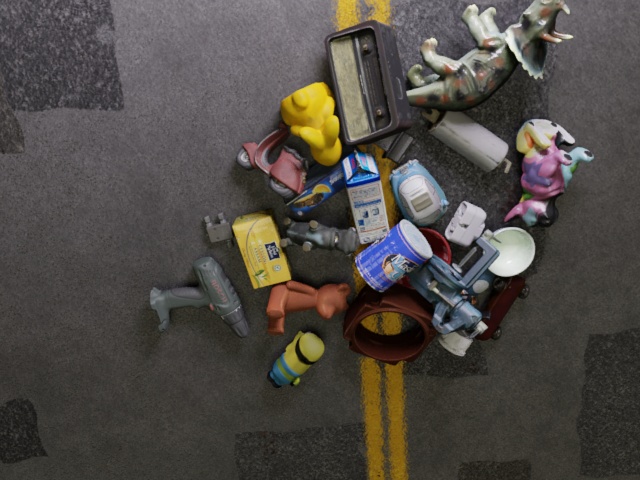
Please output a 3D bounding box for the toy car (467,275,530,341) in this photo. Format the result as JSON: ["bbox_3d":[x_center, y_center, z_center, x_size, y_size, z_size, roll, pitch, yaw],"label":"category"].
[{"bbox_3d":[0.444,0.168,1.347,0.089,0.053,0.202,17,114,-12],"label":"toy car"}]

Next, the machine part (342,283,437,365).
[{"bbox_3d":[0.170,0.208,1.316,0.201,0.087,0.201,22,126,-9],"label":"machine part"}]

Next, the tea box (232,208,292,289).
[{"bbox_3d":[-0.135,0.021,1.280,0.098,0.068,0.169,-16,110,6],"label":"tea box"}]

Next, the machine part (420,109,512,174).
[{"bbox_3d":[0.326,-0.225,1.182,0.243,0.079,0.079,30,108,-11],"label":"machine part"}]

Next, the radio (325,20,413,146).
[{"bbox_3d":[0.100,-0.316,1.094,0.131,0.073,0.229,-9,96,35],"label":"radio"}]

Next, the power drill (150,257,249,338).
[{"bbox_3d":[-0.302,0.166,1.330,0.207,0.086,0.231,-13,109,9],"label":"power drill"}]

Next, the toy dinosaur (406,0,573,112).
[{"bbox_3d":[0.305,-0.339,1.084,0.405,0.131,0.192,-39,74,21],"label":"toy dinosaur"}]

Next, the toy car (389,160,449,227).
[{"bbox_3d":[0.228,-0.097,1.219,0.109,0.103,0.161,-28,111,9],"label":"toy car"}]

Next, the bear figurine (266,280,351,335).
[{"bbox_3d":[-0.025,0.163,1.309,0.196,0.132,0.120,10,140,0],"label":"bear figurine"}]

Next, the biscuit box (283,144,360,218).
[{"bbox_3d":[0.012,-0.136,1.214,0.203,0.063,0.059,-33,136,12],"label":"biscuit box"}]

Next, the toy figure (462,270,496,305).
[{"bbox_3d":[0.371,0.122,1.329,0.064,0.058,0.154,37,110,10],"label":"toy figure"}]

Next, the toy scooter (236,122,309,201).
[{"bbox_3d":[-0.089,-0.181,1.184,0.184,0.075,0.135,39,93,19],"label":"toy scooter"}]

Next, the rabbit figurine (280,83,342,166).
[{"bbox_3d":[0.000,-0.237,1.131,0.122,0.162,0.173,-24,104,-2],"label":"rabbit figurine"}]

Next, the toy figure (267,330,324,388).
[{"bbox_3d":[-0.061,0.314,1.382,0.180,0.089,0.082,-44,111,12],"label":"toy figure"}]

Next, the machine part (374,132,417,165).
[{"bbox_3d":[0.140,-0.231,1.200,0.139,0.039,0.084,33,113,-13],"label":"machine part"}]

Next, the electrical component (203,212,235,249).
[{"bbox_3d":[-0.241,-0.019,1.288,0.063,0.021,0.093,-14,111,5],"label":"electrical component"}]

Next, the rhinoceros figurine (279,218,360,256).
[{"bbox_3d":[-0.003,-0.004,1.228,0.191,0.112,0.073,9,87,31],"label":"rhinoceros figurine"}]

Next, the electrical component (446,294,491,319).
[{"bbox_3d":[0.342,0.163,1.279,0.119,0.075,0.047,-1,109,26],"label":"electrical component"}]

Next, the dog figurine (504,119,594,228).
[{"bbox_3d":[0.480,-0.135,1.204,0.108,0.192,0.219,-14,145,-34],"label":"dog figurine"}]

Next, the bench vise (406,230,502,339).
[{"bbox_3d":[0.318,0.089,1.194,0.240,0.128,0.224,-52,58,14],"label":"bench vise"}]
